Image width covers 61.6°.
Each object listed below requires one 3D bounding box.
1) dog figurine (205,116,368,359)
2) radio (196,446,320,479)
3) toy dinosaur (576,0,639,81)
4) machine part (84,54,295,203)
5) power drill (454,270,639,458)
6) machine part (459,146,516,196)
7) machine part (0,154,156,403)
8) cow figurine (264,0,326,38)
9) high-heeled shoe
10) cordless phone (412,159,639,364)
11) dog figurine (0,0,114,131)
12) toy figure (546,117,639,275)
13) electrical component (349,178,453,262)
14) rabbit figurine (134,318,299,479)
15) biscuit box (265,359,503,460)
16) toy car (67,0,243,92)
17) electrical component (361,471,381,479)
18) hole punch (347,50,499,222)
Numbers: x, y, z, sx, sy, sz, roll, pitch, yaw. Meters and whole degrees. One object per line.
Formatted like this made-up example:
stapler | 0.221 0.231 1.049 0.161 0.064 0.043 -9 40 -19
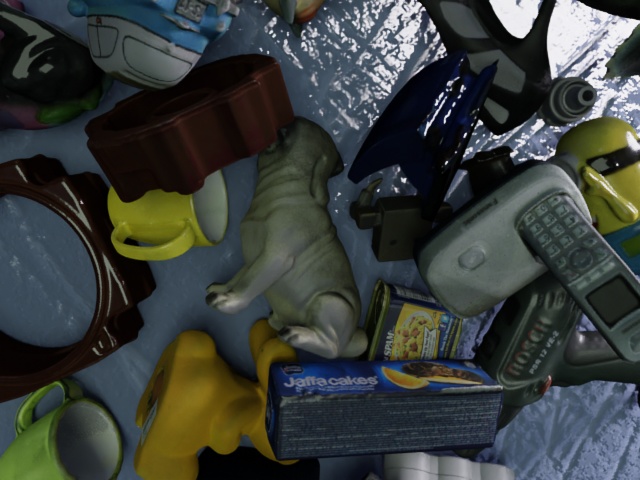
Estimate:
dog figurine | -0.002 -0.002 0.503 0.172 0.121 0.190 29 86 -21
radio | -0.071 0.269 0.476 0.131 0.229 0.073 6 94 2
toy dinosaur | 0.246 -0.279 0.463 0.405 0.131 0.192 37 96 1
machine part | -0.108 -0.100 0.452 0.179 0.179 0.056 -20 121 2
power drill | 0.255 0.138 0.539 0.207 0.086 0.231 14 108 4
machine part | 0.191 -0.028 0.533 0.084 0.039 0.138 -29 99 12
machine part | -0.281 0.036 0.514 0.201 0.087 0.200 -24 98 4
cow figurine | -0.066 -0.259 0.474 0.195 0.085 0.127 11 100 1
high-heeled shoe | 0.105 -0.203 0.506 0.249 0.086 0.145 27 128 13
cordless phone | 0.183 0.040 0.454 0.146 0.088 0.184 -38 77 9
dog figurine | -0.314 -0.116 0.486 0.191 0.108 0.219 31 101 -7
toy figure | 0.289 -0.031 0.511 0.089 0.082 0.180 -38 89 -15
electrical component | 0.081 -0.022 0.524 0.102 0.045 0.078 -10 129 -7
rabbit figurine | -0.079 0.159 0.534 0.173 0.122 0.162 26 88 -18
biscuit box | 0.054 0.146 0.477 0.203 0.059 0.062 2 104 -12
toy car | -0.138 -0.174 0.440 0.109 0.162 0.102 11 103 -42
electrical component | 0.066 0.298 0.526 0.115 0.058 0.134 37 132 11
hole punch | 0.088 -0.097 0.466 0.092 0.115 0.142 29 60 11
